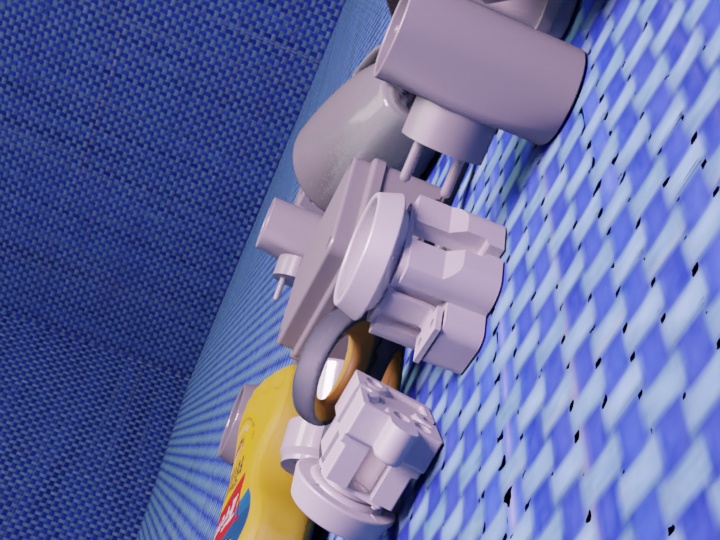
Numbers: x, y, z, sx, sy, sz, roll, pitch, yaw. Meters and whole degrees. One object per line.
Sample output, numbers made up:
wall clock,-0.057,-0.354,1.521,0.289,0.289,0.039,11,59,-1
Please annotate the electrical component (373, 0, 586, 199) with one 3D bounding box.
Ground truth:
electrical component,0.042,-0.069,0.449,0.044,0.077,0.079,-101,33,-74

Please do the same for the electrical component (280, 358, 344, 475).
electrical component,-0.014,0.079,0.555,0.045,0.045,0.055,127,162,-61

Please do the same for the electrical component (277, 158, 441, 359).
electrical component,0.000,0.000,0.615,0.113,0.057,0.078,121,167,-50

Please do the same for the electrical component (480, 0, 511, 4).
electrical component,0.071,-0.164,0.436,0.061,0.062,0.096,30,-121,-61

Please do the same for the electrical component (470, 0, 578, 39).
electrical component,0.077,-0.163,0.529,0.109,0.056,0.108,-173,104,-81

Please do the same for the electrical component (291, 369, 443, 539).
electrical component,0.002,0.080,0.453,0.055,0.048,0.066,-60,10,8

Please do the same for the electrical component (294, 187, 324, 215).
electrical component,-0.024,-0.066,0.944,0.095,0.054,0.059,120,167,-48

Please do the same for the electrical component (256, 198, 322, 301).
electrical component,-0.046,-0.008,0.861,0.043,0.077,0.079,139,151,-72

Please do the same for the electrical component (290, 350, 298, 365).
electrical component,-0.031,0.047,0.768,0.046,0.040,0.040,-88,20,-48

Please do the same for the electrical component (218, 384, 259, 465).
electrical component,-0.062,0.112,0.735,0.078,0.057,0.058,-78,12,-46

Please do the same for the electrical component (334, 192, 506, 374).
electrical component,0.024,0.001,0.460,0.078,0.057,0.058,-78,12,-46
